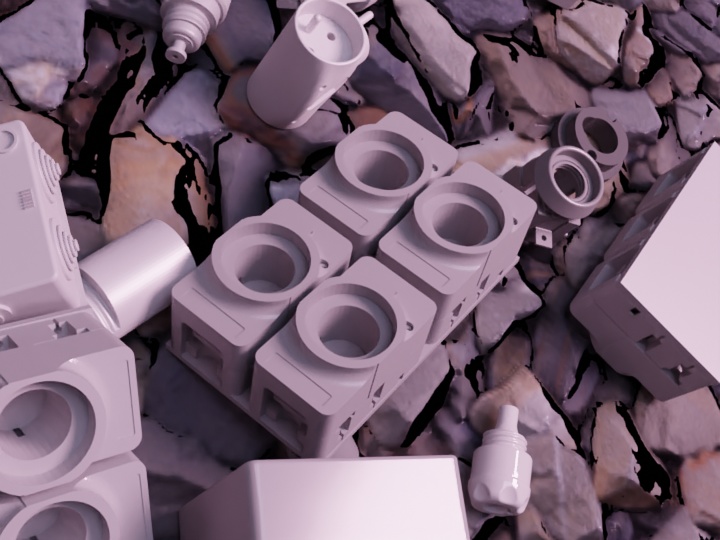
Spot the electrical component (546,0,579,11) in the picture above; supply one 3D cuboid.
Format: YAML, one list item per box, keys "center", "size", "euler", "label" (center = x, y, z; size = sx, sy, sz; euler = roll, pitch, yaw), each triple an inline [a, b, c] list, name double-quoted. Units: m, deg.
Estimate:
- center: [0.149, -0.234, 0.750]
  size: [0.062, 0.096, 0.061]
  euler: [20, 63, -19]
  label: "electrical component"

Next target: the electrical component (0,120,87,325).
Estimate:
- center: [-0.182, -0.014, 0.495]
  size: [0.100, 0.048, 0.099]
  euler: [-16, 70, -7]
  label: "electrical component"

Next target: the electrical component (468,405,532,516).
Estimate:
- center: [0.082, 0.107, 0.614]
  size: [0.035, 0.035, 0.061]
  euler: [23, 58, -18]
  label: "electrical component"

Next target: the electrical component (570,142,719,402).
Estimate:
- center: [0.214, 0.002, 0.708]
  size: [0.089, 0.062, 0.150]
  euler: [45, 57, -5]
  label: "electrical component"

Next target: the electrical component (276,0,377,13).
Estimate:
- center: [-0.017, -0.183, 0.669]
  size: [0.055, 0.066, 0.048]
  euler: [-18, 114, -39]
  label: "electrical component"

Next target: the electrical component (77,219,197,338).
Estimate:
- center: [-0.126, 0.012, 0.539]
  size: [0.081, 0.043, 0.043]
  euler: [-36, 89, -33]
  label: "electrical component"

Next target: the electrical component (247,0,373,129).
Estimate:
- center: [-0.021, -0.128, 0.630]
  size: [0.043, 0.077, 0.079]
  euler: [48, 56, -2]
  label: "electrical component"

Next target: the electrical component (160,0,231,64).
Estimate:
- center: [-0.097, -0.154, 0.624]
  size: [0.040, 0.040, 0.078]
  euler: [22, 62, -18]
  label: "electrical component"

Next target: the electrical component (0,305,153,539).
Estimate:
- center: [-0.183, 0.093, 0.437]
  size: [0.186, 0.060, 0.105]
  euler: [-14, 114, -31]
  label: "electrical component"

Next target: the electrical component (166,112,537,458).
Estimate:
- center: [0.000, 0.000, 0.578]
  size: [0.105, 0.060, 0.186]
  euler: [36, 55, 17]
  label: "electrical component"

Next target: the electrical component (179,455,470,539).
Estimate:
- center: [-0.020, 0.126, 0.510]
  size: [0.109, 0.109, 0.056]
  euler: [3, 66, -26]
  label: "electrical component"

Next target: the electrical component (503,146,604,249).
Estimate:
- center: [0.122, -0.048, 0.685]
  size: [0.048, 0.055, 0.066]
  euler: [14, 64, -22]
  label: "electrical component"
